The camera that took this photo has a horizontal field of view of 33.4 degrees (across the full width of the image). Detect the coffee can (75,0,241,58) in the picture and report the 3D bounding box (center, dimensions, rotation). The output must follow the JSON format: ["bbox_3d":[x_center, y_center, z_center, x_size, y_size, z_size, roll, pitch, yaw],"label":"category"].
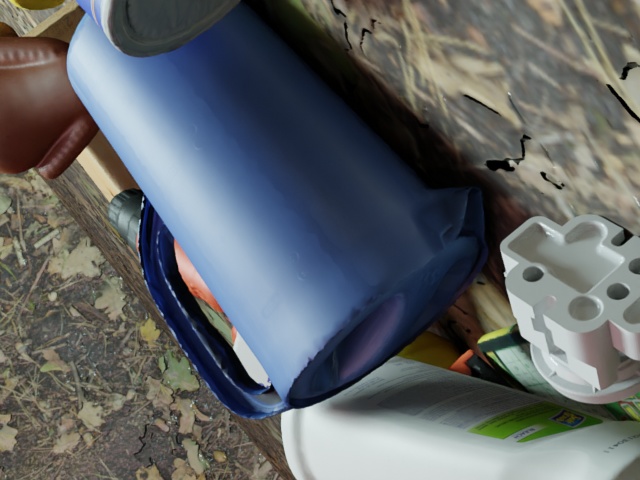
[{"bbox_3d":[-0.100,-0.170,0.497,0.140,0.102,0.103,47,166,13],"label":"coffee can"}]

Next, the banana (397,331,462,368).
[{"bbox_3d":[0.078,0.113,0.760,0.037,0.069,0.197,55,177,38],"label":"banana"}]

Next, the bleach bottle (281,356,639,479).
[{"bbox_3d":[0.089,0.115,0.551,0.251,0.102,0.068,6,109,55],"label":"bleach bottle"}]

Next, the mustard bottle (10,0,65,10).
[{"bbox_3d":[-0.275,-0.273,0.855,0.191,0.058,0.096,50,-165,4],"label":"mustard bottle"}]

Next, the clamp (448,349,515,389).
[{"bbox_3d":[0.152,0.155,0.643,0.210,0.036,0.165,52,165,-4],"label":"clamp"}]

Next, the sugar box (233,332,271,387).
[{"bbox_3d":[-0.002,0.049,0.711,0.093,0.048,0.176,29,138,11],"label":"sugar box"}]

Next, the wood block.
[{"bbox_3d":[-0.185,-0.108,0.962,0.206,0.090,0.091,56,164,-22],"label":"wood block"}]

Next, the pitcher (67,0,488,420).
[{"bbox_3d":[-0.039,-0.030,0.589,0.243,0.149,0.145,50,161,19],"label":"pitcher"}]

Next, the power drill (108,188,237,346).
[{"bbox_3d":[-0.082,0.042,0.880,0.185,0.057,0.187,33,169,45],"label":"power drill"}]
